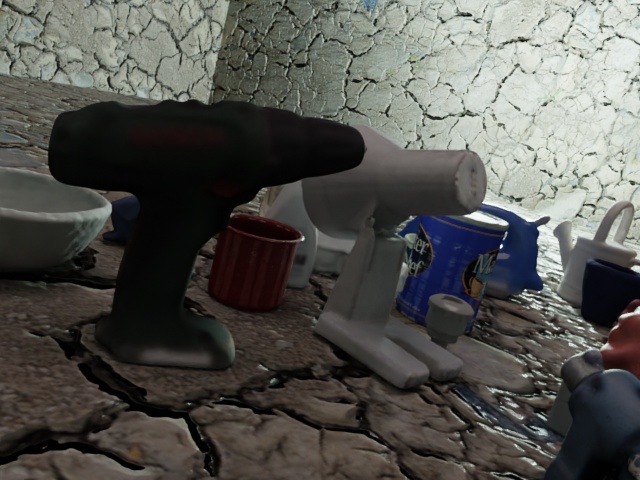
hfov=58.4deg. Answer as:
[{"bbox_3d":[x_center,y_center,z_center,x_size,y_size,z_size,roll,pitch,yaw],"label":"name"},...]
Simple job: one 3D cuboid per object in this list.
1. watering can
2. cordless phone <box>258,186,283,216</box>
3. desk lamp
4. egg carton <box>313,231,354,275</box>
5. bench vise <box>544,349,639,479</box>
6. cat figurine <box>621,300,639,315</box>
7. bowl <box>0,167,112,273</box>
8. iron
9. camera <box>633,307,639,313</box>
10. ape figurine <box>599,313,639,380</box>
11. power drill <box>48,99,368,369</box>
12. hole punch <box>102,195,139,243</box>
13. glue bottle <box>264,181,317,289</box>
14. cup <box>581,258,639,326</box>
[{"bbox_3d":[0.492,0.019,1.009,0.172,0.194,0.101,22,15,26],"label":"watering can"},{"bbox_3d":[-0.008,-0.085,0.891,0.147,0.185,0.094,16,13,3],"label":"cordless phone"},{"bbox_3d":[0.069,0.001,0.568,0.118,0.213,0.202,2,19,-45],"label":"desk lamp"},{"bbox_3d":[0.007,0.003,0.804,0.150,0.069,0.107,15,13,-4],"label":"egg carton"},{"bbox_3d":[0.221,0.103,0.314,0.122,0.220,0.206,2,19,-43],"label":"bench vise"},{"bbox_3d":[0.573,0.098,0.945,0.067,0.118,0.127,12,14,-15],"label":"cat figurine"},{"bbox_3d":[-0.288,-0.014,0.533,0.167,0.075,0.167,15,13,-3],"label":"bowl"},{"bbox_3d":[0.239,-0.003,0.931,0.258,0.141,0.118,16,13,2],"label":"iron"},{"bbox_3d":[0.468,0.137,0.709,0.136,0.101,0.143,17,13,5],"label":"camera"},{"bbox_3d":[0.342,0.124,0.640,0.078,0.092,0.076,9,15,-24],"label":"ape figurine"},{"bbox_3d":[-0.091,-0.010,0.446,0.230,0.208,0.075,10,14,-22],"label":"power drill"},{"bbox_3d":[-0.193,-0.036,0.690,0.101,0.091,0.109,18,14,12],"label":"hole punch"},{"bbox_3d":[-0.032,-0.031,0.674,0.078,0.173,0.037,12,14,-15],"label":"glue bottle"},{"bbox_3d":[0.466,0.091,0.903,0.117,0.095,0.092,26,17,37],"label":"cup"}]
